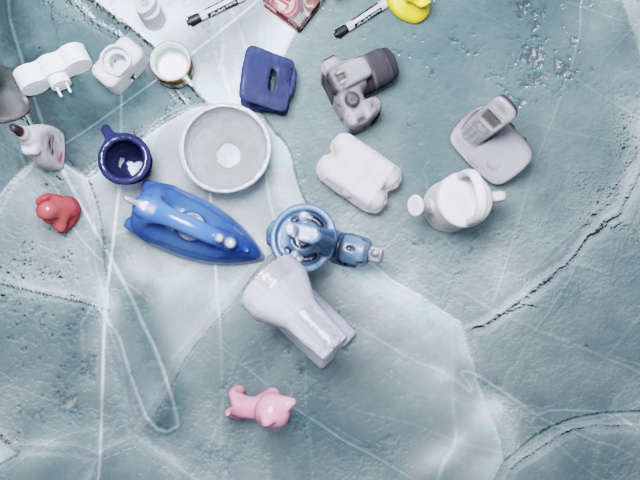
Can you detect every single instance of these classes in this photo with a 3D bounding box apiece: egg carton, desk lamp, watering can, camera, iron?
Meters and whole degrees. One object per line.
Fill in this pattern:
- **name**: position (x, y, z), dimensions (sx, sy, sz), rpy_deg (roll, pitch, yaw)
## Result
- **egg carton**: position (0.072, -0.124, 1.072), dimensions (0.150, 0.069, 0.107), rpy_deg (33, 85, -1)
- **desk lamp**: position (-0.028, 0.128, 0.979), dimensions (0.203, 0.213, 0.118), rpy_deg (44, 85, 0)
- **watering can**: position (0.245, -0.067, 1.015), dimensions (0.173, 0.194, 0.101), rpy_deg (-29, 88, -4)
- **camera**: position (0.084, -0.292, 1.067), dimensions (0.137, 0.100, 0.143), rpy_deg (-27, 88, -4)
- **iron**: position (-0.220, -0.021, 1.013), dimensions (0.258, 0.141, 0.119), rpy_deg (22, 86, -2)

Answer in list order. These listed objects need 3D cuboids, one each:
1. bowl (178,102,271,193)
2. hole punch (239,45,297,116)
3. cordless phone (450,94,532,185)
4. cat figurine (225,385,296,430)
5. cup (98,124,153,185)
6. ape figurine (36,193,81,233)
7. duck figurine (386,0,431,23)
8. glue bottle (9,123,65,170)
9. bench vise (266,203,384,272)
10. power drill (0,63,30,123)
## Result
- **bowl**: position (-0.171, -0.164, 1.058), dimensions (0.167, 0.074, 0.167), rpy_deg (0, 87, -3)
- **hole punch**: position (-0.096, -0.295, 1.062), dimensions (0.101, 0.091, 0.109), rpy_deg (9, 86, -2)
- **cordless phone**: position (0.325, -0.184, 1.031), dimensions (0.147, 0.185, 0.094), rpy_deg (43, 85, 0)
- **cat figurine**: position (-0.106, 0.301, 1.012), dimensions (0.128, 0.117, 0.067), rpy_deg (1, 86, -3)
- **cup**: position (-0.350, -0.149, 1.037), dimensions (0.092, 0.095, 0.118), rpy_deg (-34, 89, -4)
- **ape figurine**: position (-0.476, -0.051, 1.025), dimensions (0.076, 0.092, 0.078), rpy_deg (-16, 87, -4)
- **duck figurine**: position (0.171, -0.474, 1.090), dimensions (0.077, 0.086, 0.104), rpy_deg (-42, 89, -5)
- **glue bottle**: position (-0.491, -0.172, 0.991), dimensions (0.037, 0.173, 0.078), rpy_deg (-3, 87, -3)
- **bench vise**: position (0.008, -0.008, 0.986), dimensions (0.207, 0.219, 0.121), rpy_deg (-5, 87, -3)
- **power drill**: position (-0.584, -0.274, 0.974), dimensions (0.075, 0.208, 0.230), rpy_deg (-20, 88, -4)
